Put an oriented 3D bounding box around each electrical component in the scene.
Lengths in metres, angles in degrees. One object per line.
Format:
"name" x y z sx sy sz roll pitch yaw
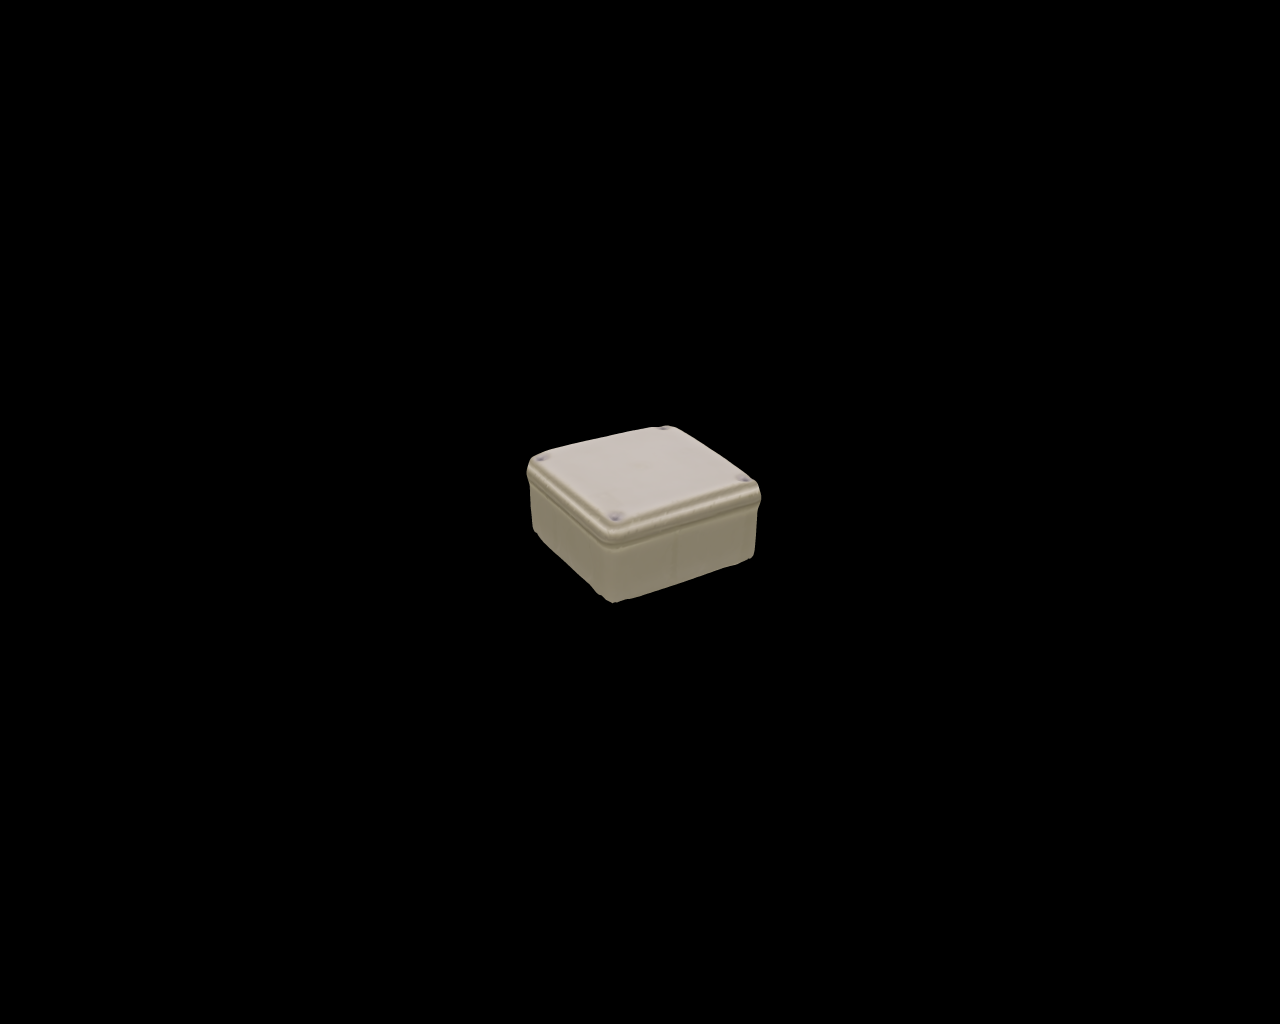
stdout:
"electrical component" 0.001 -0.003 0.650 0.109 0.056 0.109 -16 32 -27
